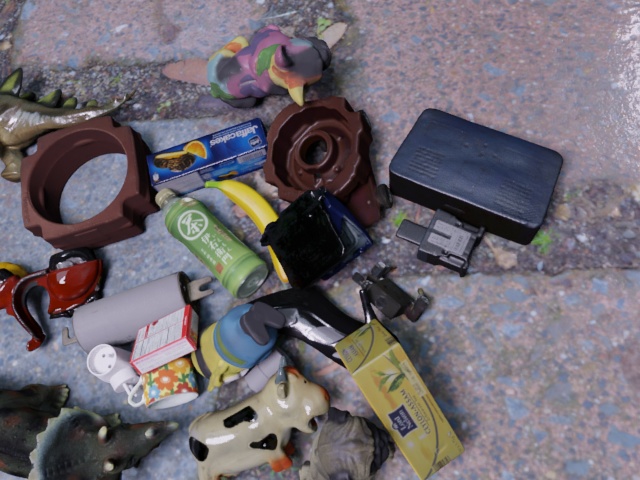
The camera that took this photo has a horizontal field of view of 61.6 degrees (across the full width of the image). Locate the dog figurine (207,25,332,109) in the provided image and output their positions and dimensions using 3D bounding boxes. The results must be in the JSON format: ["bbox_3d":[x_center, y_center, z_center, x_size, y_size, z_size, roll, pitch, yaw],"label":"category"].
[{"bbox_3d":[-0.083,-0.261,0.838,0.192,0.108,0.219,-24,29,-2],"label":"dog figurine"}]

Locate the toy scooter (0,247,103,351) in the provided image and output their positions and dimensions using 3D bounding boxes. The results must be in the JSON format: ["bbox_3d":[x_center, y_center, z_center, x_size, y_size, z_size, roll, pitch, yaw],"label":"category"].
[{"bbox_3d":[-0.420,0.093,0.831,0.184,0.075,0.135,-17,91,-15],"label":"toy scooter"}]

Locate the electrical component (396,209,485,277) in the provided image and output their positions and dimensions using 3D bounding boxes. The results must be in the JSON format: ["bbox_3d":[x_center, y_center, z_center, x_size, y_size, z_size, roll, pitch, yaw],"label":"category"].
[{"bbox_3d":[0.172,-0.004,0.787,0.119,0.047,0.075,28,75,16],"label":"electrical component"}]

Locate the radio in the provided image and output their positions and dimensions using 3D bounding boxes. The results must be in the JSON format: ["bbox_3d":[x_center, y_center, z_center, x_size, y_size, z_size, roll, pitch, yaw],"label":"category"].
[{"bbox_3d":[0.229,-0.098,0.801,0.230,0.073,0.131,24,74,16],"label":"radio"}]

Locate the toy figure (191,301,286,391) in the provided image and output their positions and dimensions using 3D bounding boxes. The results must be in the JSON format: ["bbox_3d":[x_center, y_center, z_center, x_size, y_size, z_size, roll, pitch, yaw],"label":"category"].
[{"bbox_3d":[-0.113,0.134,0.724,0.082,0.180,0.089,-10,65,-36],"label":"toy figure"}]

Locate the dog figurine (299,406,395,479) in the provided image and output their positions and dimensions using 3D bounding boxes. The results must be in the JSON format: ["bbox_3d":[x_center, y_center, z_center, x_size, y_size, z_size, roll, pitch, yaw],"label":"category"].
[{"bbox_3d":[0.016,0.287,0.627,0.121,0.190,0.172,9,73,13],"label":"dog figurine"}]

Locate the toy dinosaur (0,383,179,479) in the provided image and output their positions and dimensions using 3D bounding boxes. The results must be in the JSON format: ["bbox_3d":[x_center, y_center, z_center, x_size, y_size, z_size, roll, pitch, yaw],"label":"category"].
[{"bbox_3d":[-0.389,0.252,0.709,0.405,0.192,0.131,12,70,12],"label":"toy dinosaur"}]

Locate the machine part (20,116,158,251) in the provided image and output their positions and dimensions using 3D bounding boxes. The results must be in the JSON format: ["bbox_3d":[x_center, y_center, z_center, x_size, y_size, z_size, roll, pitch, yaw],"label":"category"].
[{"bbox_3d":[-0.380,-0.089,0.893,0.201,0.087,0.201,-17,69,3],"label":"machine part"}]

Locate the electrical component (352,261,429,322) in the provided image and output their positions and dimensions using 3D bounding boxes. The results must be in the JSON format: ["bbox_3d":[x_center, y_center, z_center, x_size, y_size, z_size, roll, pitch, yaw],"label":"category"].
[{"bbox_3d":[0.103,0.072,0.761,0.102,0.078,0.045,42,109,26],"label":"electrical component"}]

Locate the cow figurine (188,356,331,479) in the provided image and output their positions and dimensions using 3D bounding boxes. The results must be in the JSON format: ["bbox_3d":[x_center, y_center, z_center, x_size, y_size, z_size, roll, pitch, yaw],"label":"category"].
[{"bbox_3d":[-0.079,0.236,0.704,0.195,0.085,0.127,-21,94,3],"label":"cow figurine"}]

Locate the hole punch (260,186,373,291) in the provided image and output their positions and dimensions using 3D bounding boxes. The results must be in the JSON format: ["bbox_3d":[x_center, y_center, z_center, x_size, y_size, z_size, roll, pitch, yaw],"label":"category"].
[{"bbox_3d":[-0.002,-0.002,0.768,0.142,0.092,0.116,-40,71,33],"label":"hole punch"}]

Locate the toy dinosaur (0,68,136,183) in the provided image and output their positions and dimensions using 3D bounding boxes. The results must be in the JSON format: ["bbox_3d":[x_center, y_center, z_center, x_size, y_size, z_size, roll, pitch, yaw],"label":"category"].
[{"bbox_3d":[-0.566,-0.211,0.963,0.472,0.105,0.198,2,66,5],"label":"toy dinosaur"}]

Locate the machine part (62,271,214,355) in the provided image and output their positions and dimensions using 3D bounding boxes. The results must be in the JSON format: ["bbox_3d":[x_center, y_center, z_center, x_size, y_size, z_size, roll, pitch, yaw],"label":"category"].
[{"bbox_3d":[-0.273,0.109,0.804,0.243,0.079,0.079,-20,68,1],"label":"machine part"}]

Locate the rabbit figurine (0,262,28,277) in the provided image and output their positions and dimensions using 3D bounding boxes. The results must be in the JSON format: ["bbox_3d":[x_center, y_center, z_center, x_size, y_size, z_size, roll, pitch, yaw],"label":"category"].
[{"bbox_3d":[-0.563,0.064,0.854,0.173,0.122,0.162,14,74,-5],"label":"rabbit figurine"}]

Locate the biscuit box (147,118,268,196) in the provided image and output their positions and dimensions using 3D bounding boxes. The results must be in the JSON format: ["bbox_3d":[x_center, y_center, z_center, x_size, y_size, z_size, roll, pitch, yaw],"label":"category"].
[{"bbox_3d":[-0.178,-0.133,0.888,0.203,0.059,0.063,-18,68,2],"label":"biscuit box"}]

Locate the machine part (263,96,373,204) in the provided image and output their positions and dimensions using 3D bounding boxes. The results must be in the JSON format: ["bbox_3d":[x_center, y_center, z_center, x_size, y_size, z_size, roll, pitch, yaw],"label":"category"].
[{"bbox_3d":[-0.003,-0.131,0.819,0.180,0.056,0.179,-7,74,26],"label":"machine part"}]

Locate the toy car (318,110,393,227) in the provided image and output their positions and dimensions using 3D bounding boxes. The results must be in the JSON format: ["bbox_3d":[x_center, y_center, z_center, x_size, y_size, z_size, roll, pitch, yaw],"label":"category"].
[{"bbox_3d":[0.055,-0.111,0.844,0.089,0.053,0.202,-22,68,18],"label":"toy car"}]

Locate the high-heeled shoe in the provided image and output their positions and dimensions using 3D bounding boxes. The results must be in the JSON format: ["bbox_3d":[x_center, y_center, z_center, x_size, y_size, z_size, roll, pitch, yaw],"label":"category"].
[{"bbox_3d":[-0.007,0.144,0.767,0.249,0.086,0.145,-9,101,26],"label":"high-heeled shoe"}]

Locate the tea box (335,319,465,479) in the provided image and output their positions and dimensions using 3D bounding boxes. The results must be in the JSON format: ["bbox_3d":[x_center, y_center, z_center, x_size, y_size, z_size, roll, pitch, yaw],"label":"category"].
[{"bbox_3d":[0.095,0.192,0.658,0.068,0.098,0.169,-34,102,-4],"label":"tea box"}]
